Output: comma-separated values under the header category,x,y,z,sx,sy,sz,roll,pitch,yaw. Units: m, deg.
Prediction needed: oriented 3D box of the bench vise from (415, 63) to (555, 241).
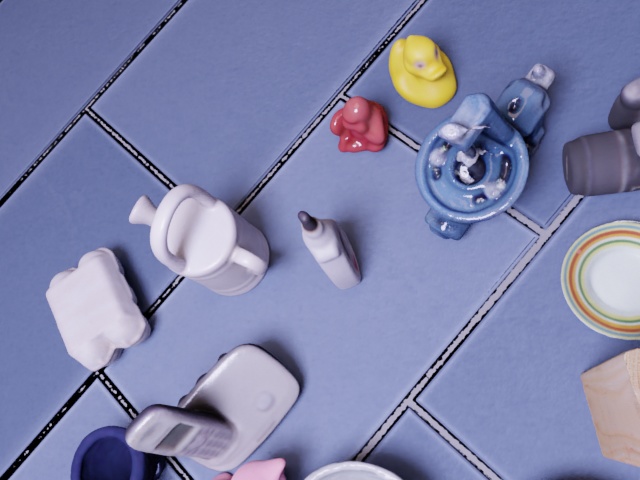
category,x,y,z,sx,sy,sz,roll,pitch,yaw
bench vise,0.170,-0.117,0.609,0.121,0.220,0.207,17,79,20

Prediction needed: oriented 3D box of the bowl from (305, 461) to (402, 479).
category,x,y,z,sx,sy,sz,roll,pitch,yaw
bowl,0.043,0.314,0.590,0.167,0.075,0.167,-5,72,14

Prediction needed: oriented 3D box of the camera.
category,x,y,z,sx,sy,sz,roll,pitch,yaw
camera,0.339,-0.107,0.623,0.136,0.101,0.143,-7,71,14

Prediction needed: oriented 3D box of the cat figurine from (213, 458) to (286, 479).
category,x,y,z,sx,sy,sz,roll,pitch,yaw
cat figurine,-0.081,0.276,0.613,0.127,0.118,0.067,-22,69,9

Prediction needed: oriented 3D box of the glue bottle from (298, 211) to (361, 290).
category,x,y,z,sx,sy,sz,roll,pitch,yaw
glue bottle,0.006,0.002,0.643,0.037,0.173,0.078,-25,68,7

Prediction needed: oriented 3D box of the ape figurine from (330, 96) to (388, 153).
category,x,y,z,sx,sy,sz,roll,pitch,yaw
ape figurine,0.050,-0.150,0.722,0.076,0.092,0.077,-44,67,-1

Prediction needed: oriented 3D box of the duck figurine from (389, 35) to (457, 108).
category,x,y,z,sx,sy,sz,roll,pitch,yaw
duck figurine,0.127,-0.227,0.728,0.077,0.086,0.104,-38,67,2

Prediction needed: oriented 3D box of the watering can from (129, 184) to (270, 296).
category,x,y,z,sx,sy,sz,roll,pitch,yaw
watering can,-0.146,-0.002,0.676,0.172,0.194,0.101,0,73,16

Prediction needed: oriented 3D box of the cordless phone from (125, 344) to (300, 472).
category,x,y,z,sx,sy,sz,roll,pitch,yaw
cordless phone,-0.112,0.177,0.616,0.094,0.185,0.147,38,86,23

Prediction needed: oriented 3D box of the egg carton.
category,x,y,z,sx,sy,sz,roll,pitch,yaw
egg carton,-0.292,0.090,0.756,0.107,0.069,0.150,-35,67,3

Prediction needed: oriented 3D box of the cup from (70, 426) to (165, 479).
category,x,y,z,sx,sy,sz,roll,pitch,yaw
cup,-0.217,0.274,0.664,0.091,0.095,0.117,-35,67,3
